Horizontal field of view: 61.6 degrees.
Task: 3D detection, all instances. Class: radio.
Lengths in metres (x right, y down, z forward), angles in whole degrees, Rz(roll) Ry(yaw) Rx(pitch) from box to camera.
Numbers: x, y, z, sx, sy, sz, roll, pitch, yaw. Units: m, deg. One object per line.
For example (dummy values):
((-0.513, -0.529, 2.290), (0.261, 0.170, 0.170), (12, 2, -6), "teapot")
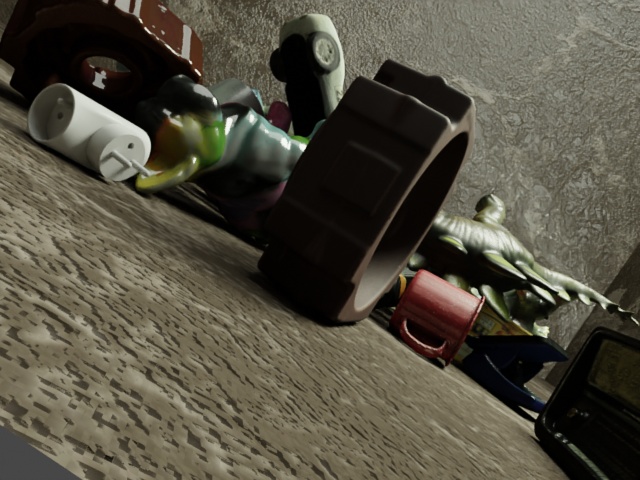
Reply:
((0.267, 0.158, 0.435), (0.073, 0.131, 0.229), (34, 2, 4), "radio")

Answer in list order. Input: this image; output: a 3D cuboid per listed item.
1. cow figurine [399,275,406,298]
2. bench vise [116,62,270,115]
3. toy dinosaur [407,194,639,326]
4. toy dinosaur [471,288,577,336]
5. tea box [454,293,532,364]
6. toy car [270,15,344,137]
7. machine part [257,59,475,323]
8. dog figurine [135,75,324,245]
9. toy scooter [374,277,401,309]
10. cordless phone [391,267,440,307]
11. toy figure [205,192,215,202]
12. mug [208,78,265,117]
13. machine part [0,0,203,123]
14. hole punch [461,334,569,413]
((0.048, 0.039, 0.777), (0.167, 0.068, 0.098), (33, -4, -38), "cow figurine")
((-0.185, -0.190, 0.782), (0.241, 0.129, 0.223), (-4, -35, 5), "bench vise")
((0.227, 0.022, 0.751), (0.471, 0.105, 0.199), (14, 33, -13), "toy dinosaur")
((0.309, 0.144, 1.036), (0.192, 0.131, 0.405), (46, -20, -11), "toy dinosaur")
((0.231, 0.138, 0.810), (0.169, 0.098, 0.068), (34, 3, -26), "tea box")
((-0.002, -0.144, 0.600), (0.074, 0.201, 0.056), (-2, 15, 45), "toy car")
((0.045, -0.033, 0.462), (0.087, 0.201, 0.201), (32, 2, 18), "machine part")
((-0.098, -0.065, 0.528), (0.219, 0.191, 0.109), (-18, 44, -42), "dog figurine")
((0.036, -0.012, 0.651), (0.135, 0.183, 0.075), (9, 8, 21), "toy scooter")
((0.169, 0.096, 0.896), (0.147, 0.089, 0.184), (0, -43, 49), "cordless phone")
((-0.084, -0.066, 0.767), (0.180, 0.089, 0.082), (29, -24, -24), "toy figure")
((-0.126, -0.117, 0.615), (0.081, 0.107, 0.109), (29, -42, 33), "mug")
((-0.198, -0.166, 0.504), (0.179, 0.056, 0.179), (-1, -28, -1), "machine part")
((0.256, 0.178, 0.712), (0.116, 0.092, 0.142), (-5, -22, 40), "hole punch")
